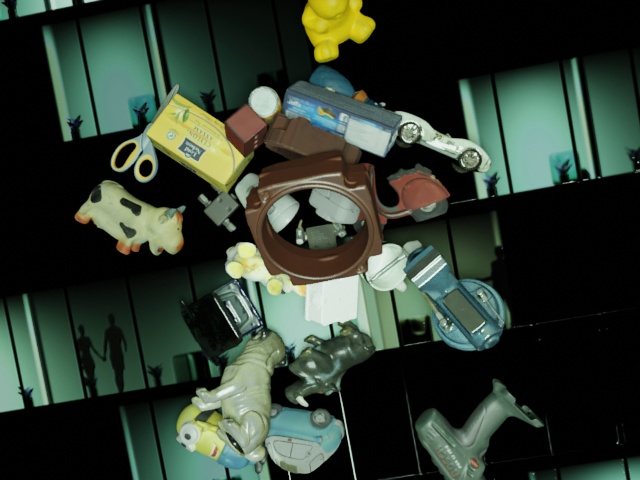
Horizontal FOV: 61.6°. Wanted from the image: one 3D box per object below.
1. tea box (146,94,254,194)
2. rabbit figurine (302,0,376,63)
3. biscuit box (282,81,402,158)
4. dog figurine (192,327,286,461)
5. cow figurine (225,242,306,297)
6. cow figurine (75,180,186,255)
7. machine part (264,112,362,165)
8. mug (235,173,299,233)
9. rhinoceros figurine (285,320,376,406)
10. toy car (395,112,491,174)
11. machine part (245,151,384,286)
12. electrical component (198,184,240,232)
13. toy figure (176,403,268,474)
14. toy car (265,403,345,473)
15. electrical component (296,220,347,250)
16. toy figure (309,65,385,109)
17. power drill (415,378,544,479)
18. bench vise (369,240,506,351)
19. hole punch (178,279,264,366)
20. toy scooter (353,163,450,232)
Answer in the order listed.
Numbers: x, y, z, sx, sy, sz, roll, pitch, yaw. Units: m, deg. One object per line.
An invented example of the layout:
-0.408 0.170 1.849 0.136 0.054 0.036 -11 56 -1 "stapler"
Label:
-0.215 -0.174 0.981 0.170 0.068 0.098 32 78 0 "tea box"
0.020 -0.407 0.917 0.122 0.173 0.162 -19 96 8 "rabbit figurine"
0.035 -0.212 0.930 0.203 0.063 0.059 24 130 12 "biscuit box"
-0.106 0.267 0.954 0.190 0.121 0.172 -35 89 -32 "dog figurine"
-0.092 0.058 0.991 0.167 0.098 0.068 25 88 -17 "cow figurine"
-0.337 -0.039 0.998 0.195 0.085 0.127 34 100 2 "cow figurine"
-0.011 -0.158 0.932 0.179 0.179 0.056 23 90 2 "machine part"
-0.107 -0.071 0.975 0.107 0.109 0.081 41 99 14 "mug"
0.012 0.229 0.999 0.190 0.073 0.112 -35 101 2 "rhinoceros figurine"
0.213 -0.172 0.964 0.202 0.073 0.056 24 93 2 "toy car"
-0.007 -0.029 0.866 0.202 0.087 0.200 -12 123 8 "machine part"
-0.183 -0.062 1.016 0.063 0.021 0.094 -43 89 3 "electrical component"
-0.183 0.371 1.007 0.180 0.089 0.082 23 98 -6 "toy figure"
-0.039 0.363 0.971 0.162 0.109 0.103 7 49 6 "toy car"
-0.001 -0.002 0.998 0.102 0.045 0.078 -4 91 3 "electrical component"
0.053 -0.258 0.977 0.154 0.057 0.064 37 71 4 "toy figure"
0.306 0.373 0.988 0.232 0.086 0.207 46 101 3 "power drill"
0.227 0.103 0.919 0.224 0.240 0.129 39 92 33 "bench vise"
-0.182 0.146 1.003 0.116 0.092 0.142 -30 94 34 "hole punch"
0.136 -0.088 0.975 0.184 0.075 0.135 -17 90 8 "toy scooter"
